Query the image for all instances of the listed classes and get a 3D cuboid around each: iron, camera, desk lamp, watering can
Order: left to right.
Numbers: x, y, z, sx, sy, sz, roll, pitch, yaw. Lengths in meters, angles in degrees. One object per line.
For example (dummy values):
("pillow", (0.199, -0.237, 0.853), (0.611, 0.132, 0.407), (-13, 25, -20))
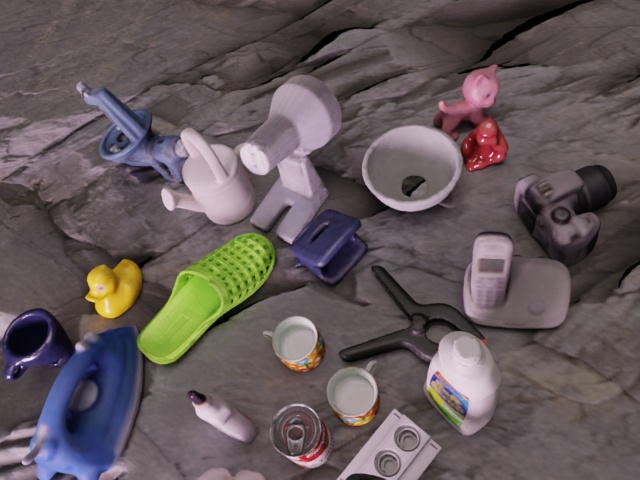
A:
("iron", (-0.351, 0.226, 0.855), (0.118, 0.142, 0.258), (3, 61, 15))
("watering can", (-0.188, -0.110, 0.981), (0.100, 0.194, 0.173), (20, 67, 23))
("desk lamp", (-0.048, -0.136, 0.954), (0.117, 0.214, 0.203), (23, 68, 23))
("camera", (0.389, -0.057, 0.878), (0.137, 0.101, 0.143), (-24, 58, -2))

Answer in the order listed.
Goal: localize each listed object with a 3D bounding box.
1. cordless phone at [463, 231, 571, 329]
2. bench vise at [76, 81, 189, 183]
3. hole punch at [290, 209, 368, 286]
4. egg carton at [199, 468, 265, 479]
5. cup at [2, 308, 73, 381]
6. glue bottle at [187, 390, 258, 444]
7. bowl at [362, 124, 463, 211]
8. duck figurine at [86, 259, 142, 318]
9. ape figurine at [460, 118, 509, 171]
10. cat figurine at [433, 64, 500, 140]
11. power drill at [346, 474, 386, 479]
("cordless phone", (0.274, 0.050, 0.792), (0.147, 0.185, 0.094), (-1, 60, 12))
("bench vise", (-0.333, -0.210, 1.056), (0.207, 0.220, 0.121), (-2, 60, 12))
("hole punch", (0.009, 0.003, 0.933), (0.100, 0.091, 0.109), (34, 73, 27))
("egg carton", (-0.127, 0.383, 0.757), (0.107, 0.069, 0.150), (-1, 60, 12))
("cup", (-0.454, 0.182, 0.930), (0.091, 0.095, 0.118), (12, 64, 19))
("glue bottle", (-0.142, 0.235, 0.785), (0.078, 0.173, 0.037), (21, 67, 23))
("bowl", (0.158, -0.110, 0.975), (0.167, 0.075, 0.167), (-5, 60, 10))
("duck figurine", (-0.358, 0.072, 0.978), (0.077, 0.086, 0.105), (18, 66, 22))
("ape figurine", (0.281, -0.169, 0.971), (0.077, 0.092, 0.076), (21, 67, 23))
("cat figurine", (0.263, -0.250, 1.007), (0.128, 0.118, 0.067), (-25, 58, -2))
("power drill", (0.047, 0.388, 0.634), (0.075, 0.209, 0.229), (1, 61, 14))
